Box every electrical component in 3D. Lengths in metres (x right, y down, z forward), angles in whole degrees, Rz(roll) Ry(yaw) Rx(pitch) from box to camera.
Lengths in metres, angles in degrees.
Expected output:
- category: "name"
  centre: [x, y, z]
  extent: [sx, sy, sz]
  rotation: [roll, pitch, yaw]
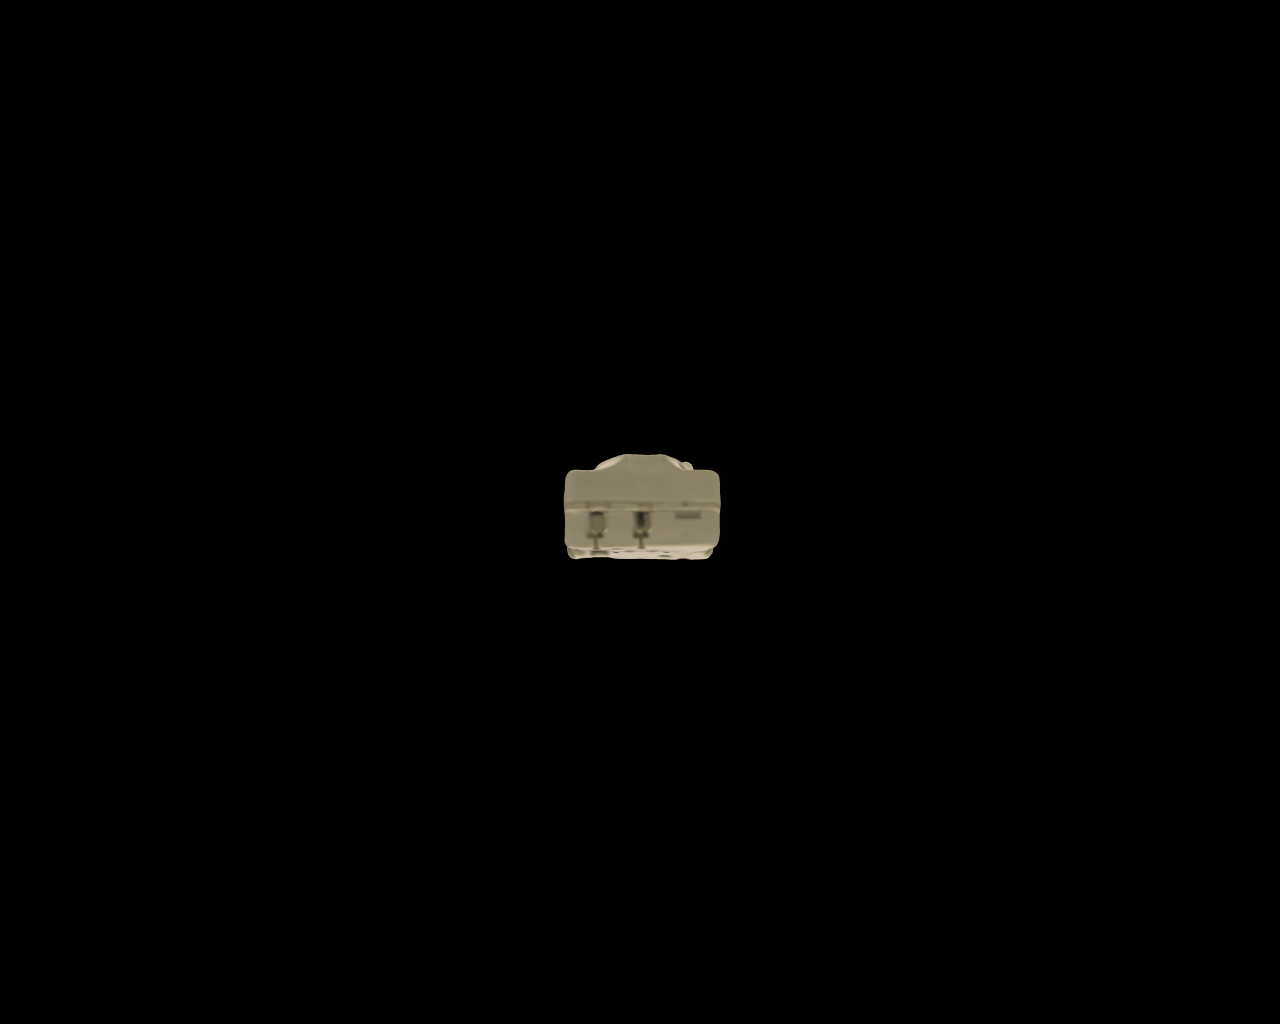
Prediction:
- category: "electrical component"
  centre: [0.001, -0.003, 0.650]
  extent: [0.089, 0.055, 0.050]
  rotation: [0, -11, -2]
